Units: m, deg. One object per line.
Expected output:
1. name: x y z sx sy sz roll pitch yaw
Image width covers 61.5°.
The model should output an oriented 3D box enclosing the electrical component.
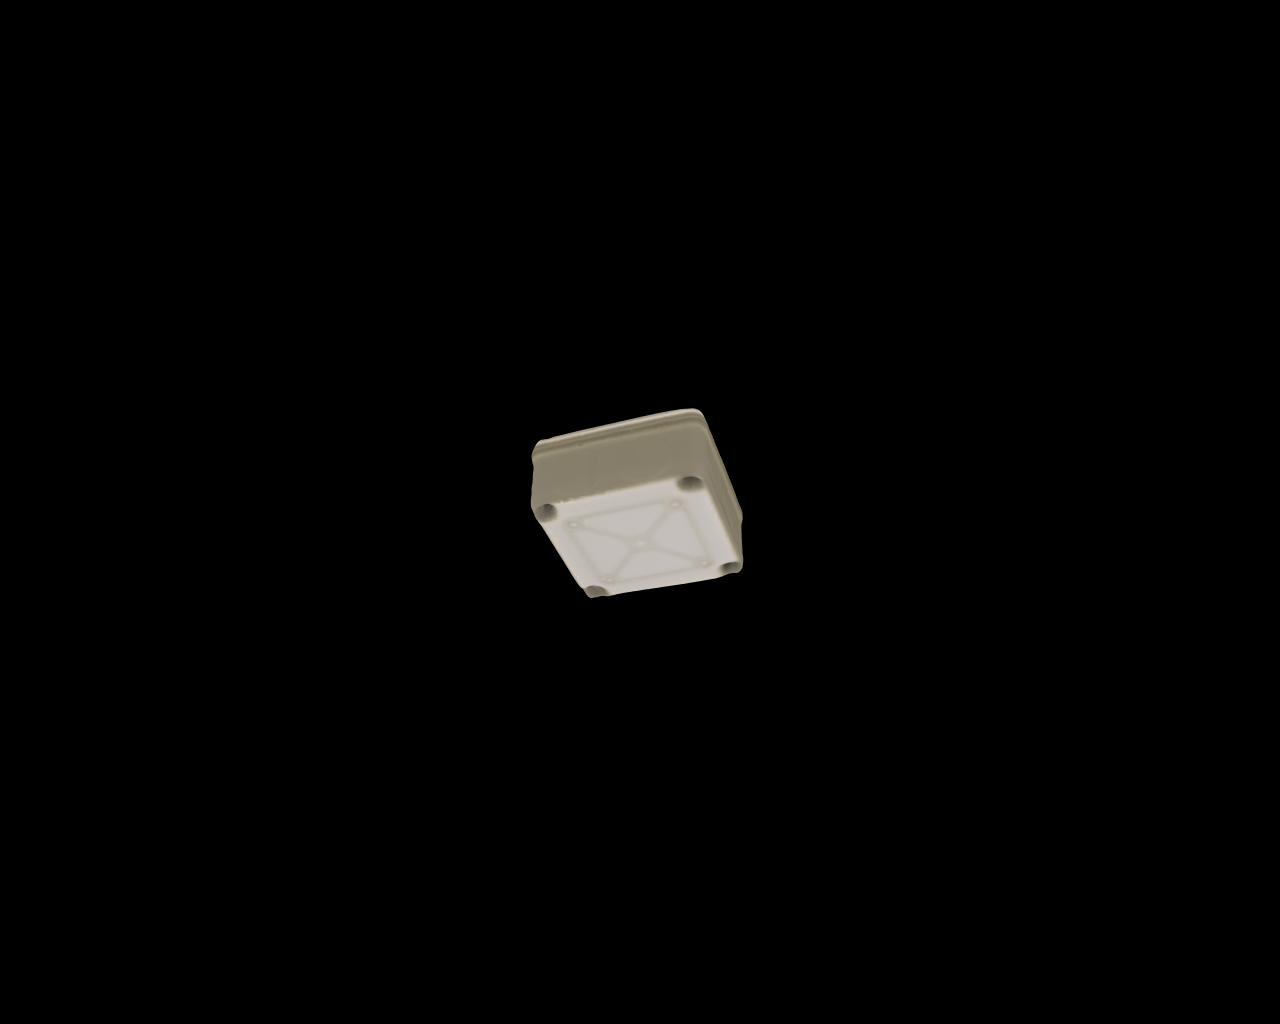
1. electrical component: 0.001 -0.003 0.650 0.109 0.056 0.108 -11 -39 14
